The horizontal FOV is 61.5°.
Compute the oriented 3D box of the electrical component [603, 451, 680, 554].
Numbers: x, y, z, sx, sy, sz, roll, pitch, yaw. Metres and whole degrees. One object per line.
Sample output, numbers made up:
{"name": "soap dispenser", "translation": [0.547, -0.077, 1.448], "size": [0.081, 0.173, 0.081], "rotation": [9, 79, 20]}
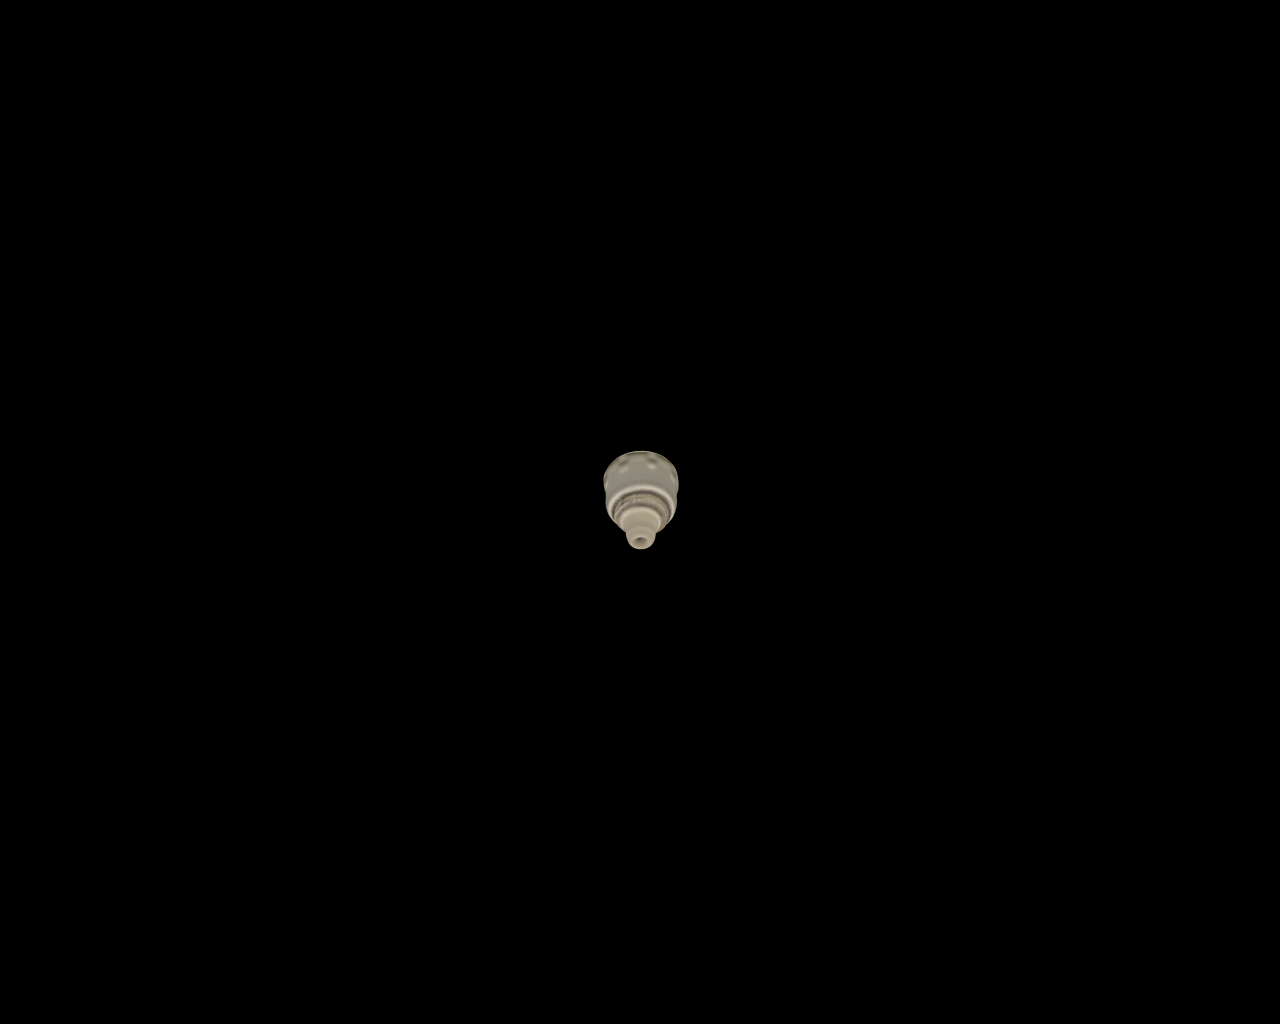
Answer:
{"name": "electrical component", "translation": [0.001, -0.003, 0.650], "size": [0.048, 0.048, 0.062], "rotation": [0, 44, 0]}
